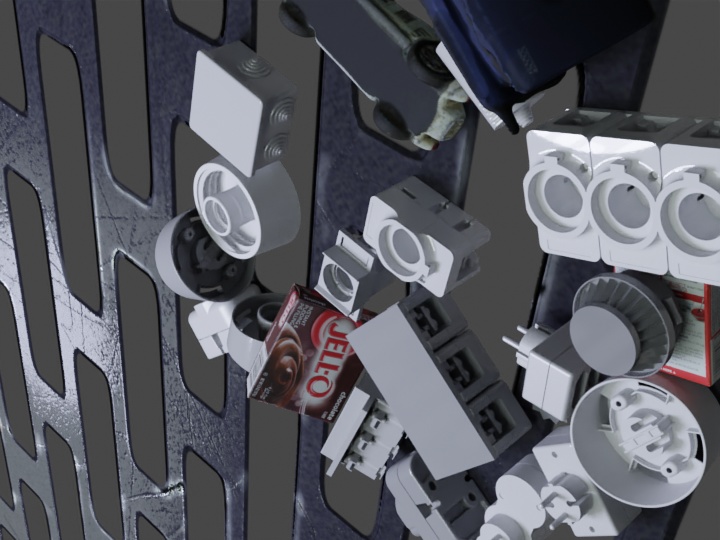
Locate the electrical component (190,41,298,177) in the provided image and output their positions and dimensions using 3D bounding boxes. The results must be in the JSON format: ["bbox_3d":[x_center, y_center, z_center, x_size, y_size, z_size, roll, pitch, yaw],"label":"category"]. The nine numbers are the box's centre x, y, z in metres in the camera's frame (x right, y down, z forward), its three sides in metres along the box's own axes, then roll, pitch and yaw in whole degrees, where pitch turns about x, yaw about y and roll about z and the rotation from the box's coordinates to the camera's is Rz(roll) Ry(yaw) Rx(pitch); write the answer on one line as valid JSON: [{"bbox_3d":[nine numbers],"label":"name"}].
[{"bbox_3d":[-0.105,-0.148,0.974,0.100,0.048,0.099,41,139,24],"label":"electrical component"}]

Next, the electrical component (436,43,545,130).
[{"bbox_3d":[0.095,-0.135,0.756,0.081,0.043,0.043,54,143,7],"label":"electrical component"}]

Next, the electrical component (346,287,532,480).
[{"bbox_3d":[0.069,0.093,0.926,0.150,0.062,0.089,58,143,2],"label":"electrical component"}]

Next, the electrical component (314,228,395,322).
[{"bbox_3d":[0.000,0.000,0.941,0.042,0.064,0.081,41,139,24],"label":"electrical component"}]

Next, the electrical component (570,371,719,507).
[{"bbox_3d":[0.210,0.116,0.776,0.099,0.064,0.099,28,133,35],"label":"electrical component"}]

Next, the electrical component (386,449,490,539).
[{"bbox_3d":[0.072,0.214,1.012,0.095,0.054,0.059,56,143,5],"label":"electrical component"}]

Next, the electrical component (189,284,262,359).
[{"bbox_3d":[-0.138,0.051,1.143,0.095,0.054,0.059,-22,97,53],"label":"electrical component"}]

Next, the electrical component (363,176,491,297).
[{"bbox_3d":[0.050,-0.026,0.871,0.089,0.056,0.050,38,138,26],"label":"electrical component"}]

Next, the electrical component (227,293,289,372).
[{"bbox_3d":[-0.081,0.068,1.057,0.099,0.099,0.064,30,128,33],"label":"electrical component"}]

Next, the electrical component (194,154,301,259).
[{"bbox_3d":[-0.115,-0.062,1.034,0.108,0.060,0.108,29,134,35],"label":"electrical component"}]

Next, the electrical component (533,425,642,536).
[{"bbox_3d":[0.170,0.176,0.854,0.047,0.076,0.083,-21,97,53],"label":"electrical component"}]

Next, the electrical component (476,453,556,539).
[{"bbox_3d":[0.130,0.227,0.936,0.052,0.074,0.138,37,138,27],"label":"electrical component"}]

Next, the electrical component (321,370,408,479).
[{"bbox_3d":[0.015,0.143,1.015,0.063,0.078,0.121,30,138,5],"label":"electrical component"}]

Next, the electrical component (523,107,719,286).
[{"bbox_3d":[0.185,-0.049,0.694,0.150,0.062,0.089,14,124,44],"label":"electrical component"}]

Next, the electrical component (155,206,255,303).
[{"bbox_3d":[-0.155,-0.015,1.082,0.064,0.099,0.099,-7,109,57],"label":"electrical component"}]

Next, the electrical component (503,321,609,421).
[{"bbox_3d":[0.145,0.064,0.815,0.077,0.066,0.047,30,134,33],"label":"electrical component"}]
